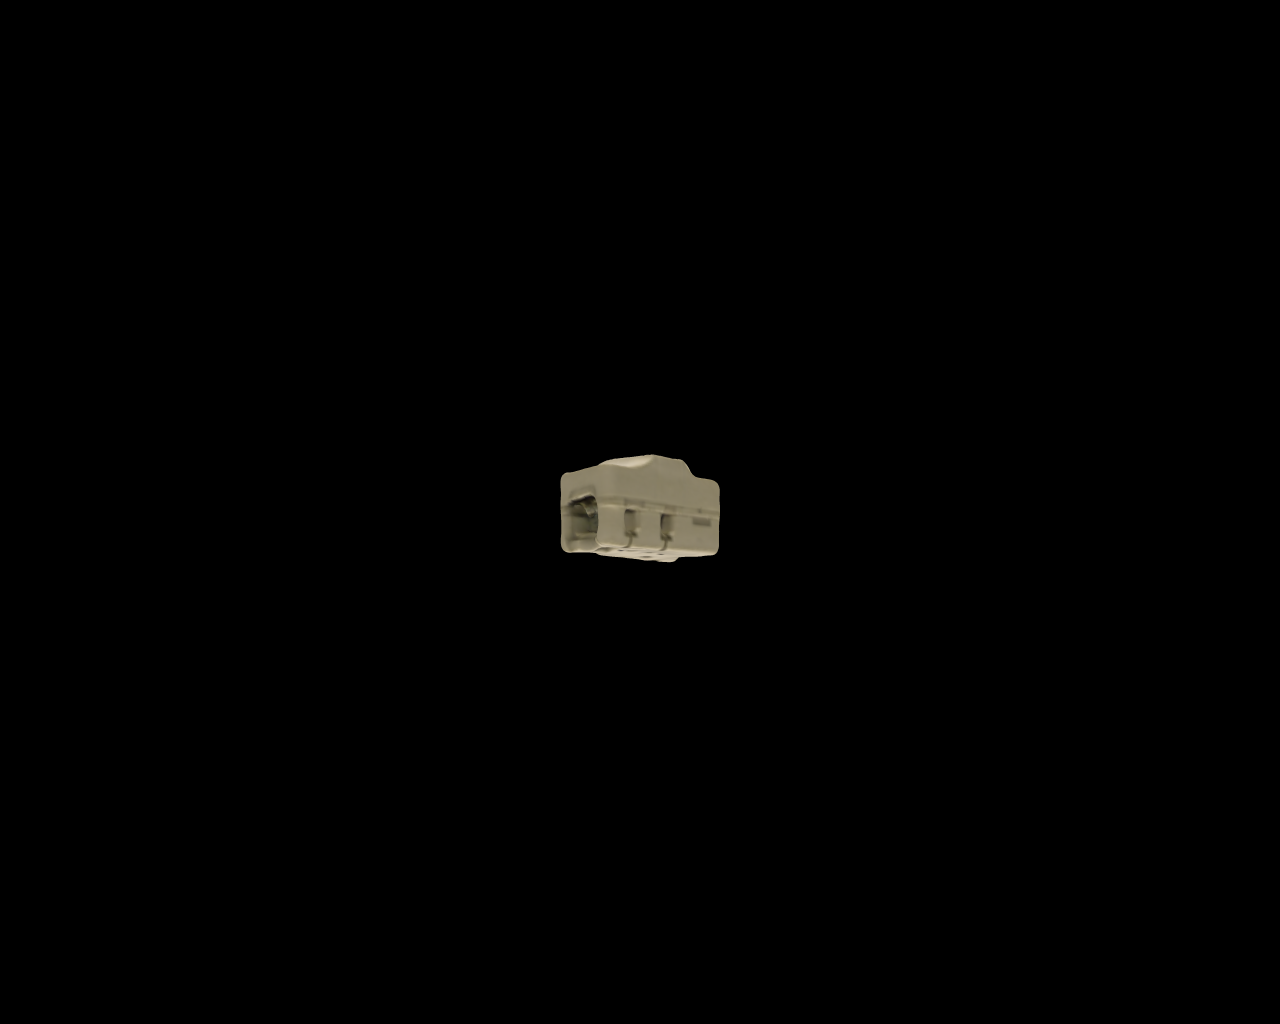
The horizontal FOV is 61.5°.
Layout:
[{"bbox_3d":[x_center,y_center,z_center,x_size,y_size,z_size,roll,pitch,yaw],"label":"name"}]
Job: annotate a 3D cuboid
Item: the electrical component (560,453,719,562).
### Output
[{"bbox_3d":[0.001,-0.003,0.650,0.089,0.055,0.050,8,-13,-39],"label":"electrical component"}]
